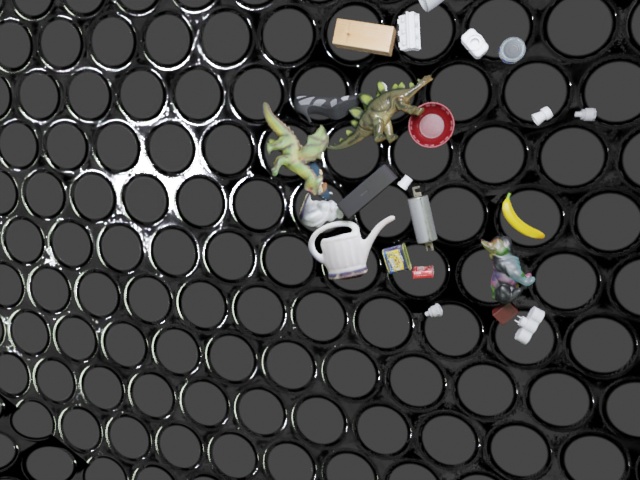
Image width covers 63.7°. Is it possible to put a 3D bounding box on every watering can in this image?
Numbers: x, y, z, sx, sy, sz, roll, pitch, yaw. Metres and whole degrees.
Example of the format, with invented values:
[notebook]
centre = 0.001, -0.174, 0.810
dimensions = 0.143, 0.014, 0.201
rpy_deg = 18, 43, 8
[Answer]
[watering can]
centre = 0.128, 0.032, 1.932
dimensions = 0.346, 0.105, 0.223
rpy_deg = -11, 95, 15

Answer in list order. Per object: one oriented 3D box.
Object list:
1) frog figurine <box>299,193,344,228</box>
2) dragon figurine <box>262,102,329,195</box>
[frog figurine]
centre = 0.006, -0.098, 1.947
dimensions = 0.159, 0.125, 0.134
rpy_deg = 21, 135, 2
[dragon figurine]
centre = -0.082, -0.361, 1.938
dimensions = 0.242, 0.121, 0.414
rpy_deg = -12, 79, 9
